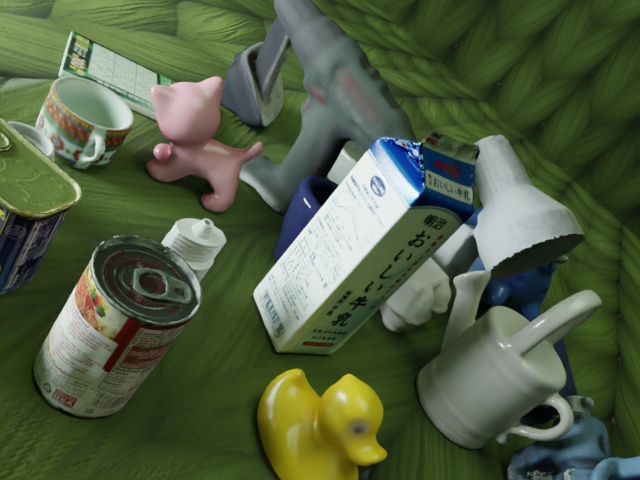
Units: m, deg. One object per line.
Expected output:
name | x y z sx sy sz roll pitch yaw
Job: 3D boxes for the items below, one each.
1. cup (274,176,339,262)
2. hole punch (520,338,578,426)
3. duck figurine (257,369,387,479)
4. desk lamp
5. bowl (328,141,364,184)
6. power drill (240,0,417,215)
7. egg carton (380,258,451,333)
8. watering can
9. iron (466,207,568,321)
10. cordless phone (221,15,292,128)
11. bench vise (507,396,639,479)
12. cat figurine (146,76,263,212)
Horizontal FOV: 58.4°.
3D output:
cup | 0.006 0.002 0.606 0.118 0.095 0.092 36 28 -8
hole punch | 0.271 0.164 0.701 0.109 0.091 0.101 9 41 -45
duck figurine | 0.008 0.134 0.426 0.078 0.086 0.104 -1 48 -52
desk lamp | 0.199 -0.016 0.744 0.118 0.213 0.203 7 42 -46
bowl | 0.064 -0.097 0.844 0.168 0.074 0.167 30 29 -19
power drill | -0.011 -0.141 0.673 0.229 0.208 0.076 41 28 2
egg carton | 0.085 0.037 0.680 0.150 0.069 0.107 50 29 19
watering can | 0.189 0.108 0.570 0.172 0.194 0.101 45 28 10
iron | 0.288 0.003 0.902 0.119 0.141 0.258 26 31 -25
cordless phone | -0.061 -0.260 0.811 0.094 0.185 0.147 34 28 -11
bench vise | 0.268 0.208 0.494 0.122 0.219 0.207 19 34 -34
cat figurine | -0.120 -0.108 0.587 0.128 0.117 0.067 29 29 -20
